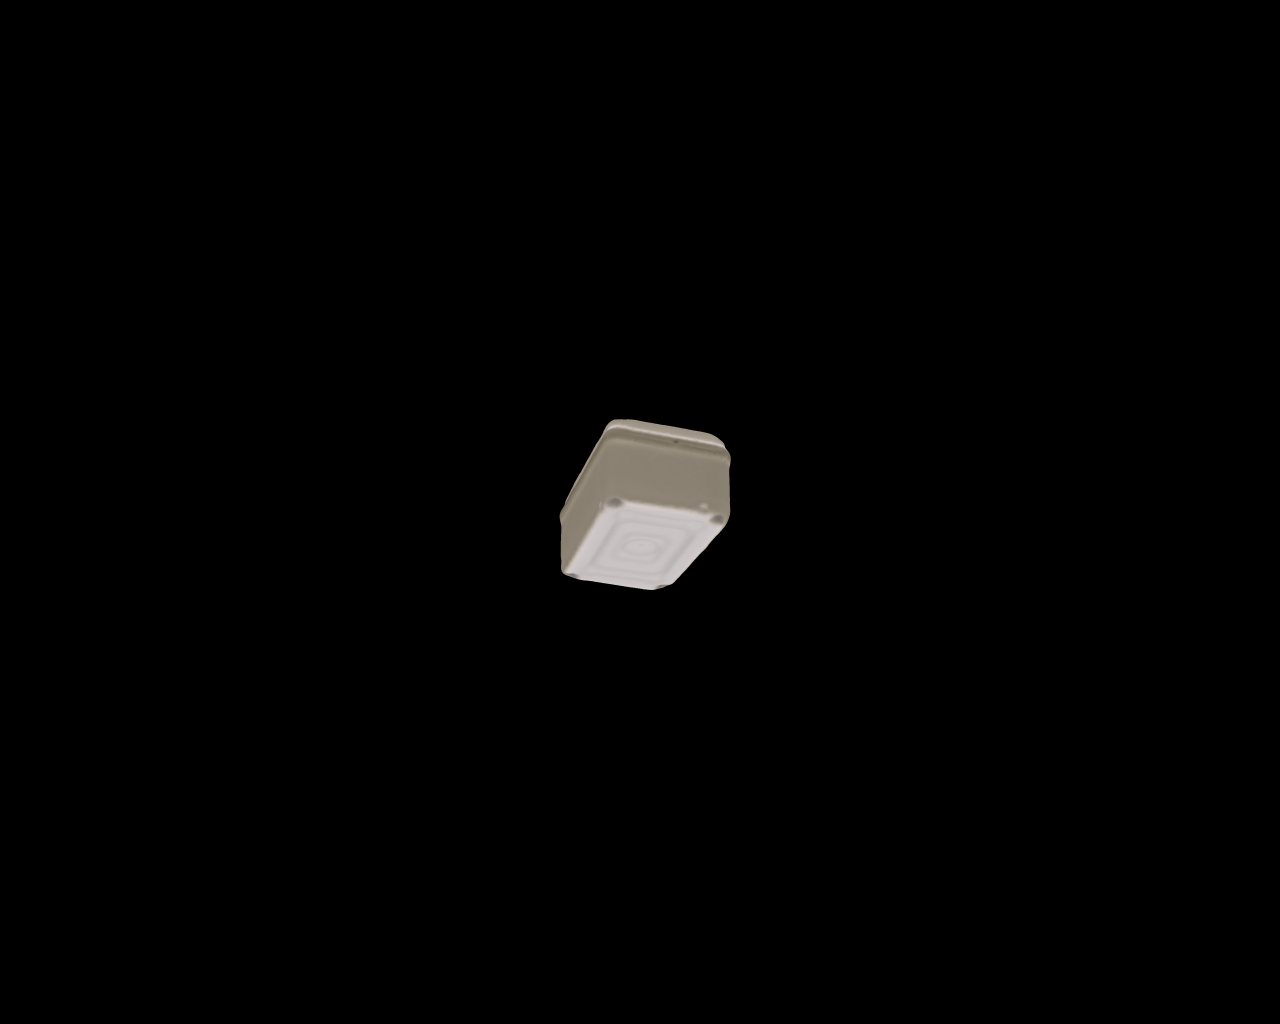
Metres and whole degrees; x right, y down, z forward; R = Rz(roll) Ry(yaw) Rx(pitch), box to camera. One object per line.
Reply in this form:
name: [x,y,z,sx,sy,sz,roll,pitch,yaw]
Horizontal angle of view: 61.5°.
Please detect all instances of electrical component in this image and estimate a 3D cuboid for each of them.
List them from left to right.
electrical component: [0.001,-0.003,0.650,0.078,0.057,0.113,9,-30,-17]
